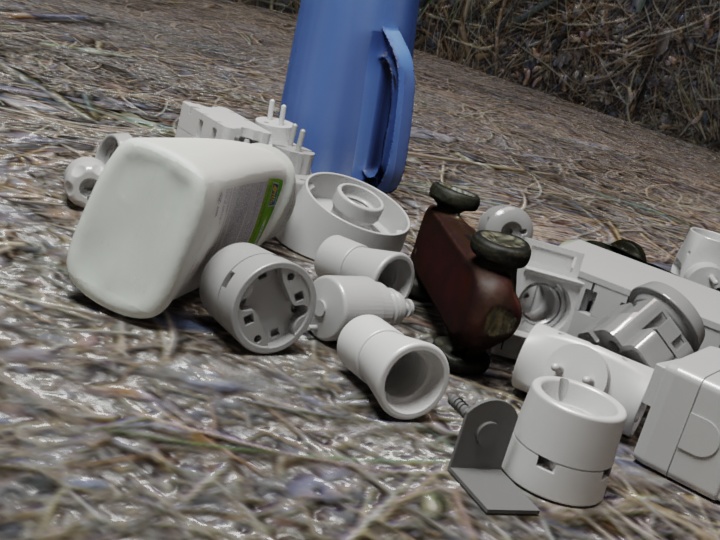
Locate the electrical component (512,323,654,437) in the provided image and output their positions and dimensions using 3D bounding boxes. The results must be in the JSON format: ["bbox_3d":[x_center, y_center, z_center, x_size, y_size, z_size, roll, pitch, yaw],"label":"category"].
[{"bbox_3d":[0.130,0.063,0.636,0.077,0.043,0.079,22,-1,21],"label":"electrical component"}]

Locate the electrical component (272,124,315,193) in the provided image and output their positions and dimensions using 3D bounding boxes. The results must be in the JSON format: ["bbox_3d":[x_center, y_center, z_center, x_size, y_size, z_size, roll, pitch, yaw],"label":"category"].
[{"bbox_3d":[-0.061,-0.087,0.925,0.047,0.075,0.083,7,18,-28],"label":"electrical component"}]

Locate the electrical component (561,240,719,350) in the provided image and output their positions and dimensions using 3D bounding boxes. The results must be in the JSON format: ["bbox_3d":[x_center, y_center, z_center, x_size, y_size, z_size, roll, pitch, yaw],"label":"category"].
[{"bbox_3d":[0.222,0.043,0.783,0.186,0.060,0.105,23,17,23],"label":"electrical component"}]

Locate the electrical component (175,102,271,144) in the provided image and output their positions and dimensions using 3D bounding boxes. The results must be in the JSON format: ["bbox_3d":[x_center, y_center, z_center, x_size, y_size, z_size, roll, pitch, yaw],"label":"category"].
[{"bbox_3d":[-0.129,-0.113,0.985,0.050,0.055,0.089,3,20,-38],"label":"electrical component"}]

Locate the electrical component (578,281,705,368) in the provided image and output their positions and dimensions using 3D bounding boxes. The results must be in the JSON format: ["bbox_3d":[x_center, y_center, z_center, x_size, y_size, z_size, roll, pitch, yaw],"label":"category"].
[{"bbox_3d":[0.185,0.044,0.697,0.058,0.057,0.078,54,-17,-3],"label":"electrical component"}]

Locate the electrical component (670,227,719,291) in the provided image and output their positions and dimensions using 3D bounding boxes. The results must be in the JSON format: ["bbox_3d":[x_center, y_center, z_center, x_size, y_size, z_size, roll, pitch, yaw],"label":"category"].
[{"bbox_3d":[0.301,0.010,0.943,0.043,0.077,0.079,17,16,2],"label":"electrical component"}]

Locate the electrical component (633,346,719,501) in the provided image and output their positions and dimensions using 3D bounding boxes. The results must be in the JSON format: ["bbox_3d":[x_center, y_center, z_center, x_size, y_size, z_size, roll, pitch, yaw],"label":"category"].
[{"bbox_3d":[0.205,0.084,0.626,0.061,0.061,0.096,26,18,31],"label":"electrical component"}]

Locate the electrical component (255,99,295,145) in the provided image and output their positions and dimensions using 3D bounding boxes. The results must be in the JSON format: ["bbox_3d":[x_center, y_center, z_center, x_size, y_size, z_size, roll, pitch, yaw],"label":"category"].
[{"bbox_3d":[-0.082,-0.119,1.006,0.043,0.079,0.077,-7,27,-39],"label":"electrical component"}]

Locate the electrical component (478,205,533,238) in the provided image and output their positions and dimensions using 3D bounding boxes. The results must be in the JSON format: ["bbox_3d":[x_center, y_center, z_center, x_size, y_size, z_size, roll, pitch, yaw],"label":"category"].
[{"bbox_3d":[0.131,-0.040,1.013,0.048,0.048,0.062,11,9,-17],"label":"electrical component"}]

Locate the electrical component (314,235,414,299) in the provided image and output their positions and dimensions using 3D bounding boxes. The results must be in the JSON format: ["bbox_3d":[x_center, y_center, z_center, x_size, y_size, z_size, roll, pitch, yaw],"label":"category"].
[{"bbox_3d":[0.000,0.000,0.754,0.065,0.044,0.044,23,17,39],"label":"electrical component"}]

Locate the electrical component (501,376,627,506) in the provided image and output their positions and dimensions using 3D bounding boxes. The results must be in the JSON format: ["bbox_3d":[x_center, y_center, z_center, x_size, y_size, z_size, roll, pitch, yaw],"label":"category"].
[{"bbox_3d":[0.105,0.086,0.549,0.055,0.047,0.055,15,16,-4],"label":"electrical component"}]

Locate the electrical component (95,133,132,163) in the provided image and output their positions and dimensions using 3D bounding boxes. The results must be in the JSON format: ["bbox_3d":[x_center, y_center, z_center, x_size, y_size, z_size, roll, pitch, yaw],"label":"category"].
[{"bbox_3d":[-0.176,-0.081,0.852,0.055,0.048,0.066,12,14,-41],"label":"electrical component"}]

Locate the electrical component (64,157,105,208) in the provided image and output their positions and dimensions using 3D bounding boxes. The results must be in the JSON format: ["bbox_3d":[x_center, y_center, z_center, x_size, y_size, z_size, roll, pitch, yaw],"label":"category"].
[{"bbox_3d":[-0.203,-0.068,0.799,0.035,0.035,0.061,10,15,-21],"label":"electrical component"}]

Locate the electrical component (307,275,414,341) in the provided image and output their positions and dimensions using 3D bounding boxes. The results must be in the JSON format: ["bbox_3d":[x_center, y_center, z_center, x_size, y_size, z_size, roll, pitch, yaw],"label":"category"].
[{"bbox_3d":[0.002,0.024,0.673,0.078,0.040,0.040,2,21,-41],"label":"electrical component"}]

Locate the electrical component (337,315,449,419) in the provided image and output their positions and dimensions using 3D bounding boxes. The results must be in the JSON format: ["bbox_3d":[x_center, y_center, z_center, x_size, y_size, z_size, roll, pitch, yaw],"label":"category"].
[{"bbox_3d":[0.015,0.050,0.598,0.044,0.044,0.065,7,13,-29],"label":"electrical component"}]

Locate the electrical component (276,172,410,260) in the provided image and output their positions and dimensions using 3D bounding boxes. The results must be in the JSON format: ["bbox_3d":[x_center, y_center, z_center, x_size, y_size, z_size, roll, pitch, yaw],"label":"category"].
[{"bbox_3d":[-0.012,-0.033,0.855,0.099,0.064,0.099,21,26,-11],"label":"electrical component"}]

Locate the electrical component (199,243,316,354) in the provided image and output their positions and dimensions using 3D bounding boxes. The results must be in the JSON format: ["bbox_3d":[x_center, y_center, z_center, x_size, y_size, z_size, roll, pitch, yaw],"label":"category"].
[{"bbox_3d":[-0.061,0.014,0.622,0.055,0.055,0.047,4,16,-37],"label":"electrical component"}]

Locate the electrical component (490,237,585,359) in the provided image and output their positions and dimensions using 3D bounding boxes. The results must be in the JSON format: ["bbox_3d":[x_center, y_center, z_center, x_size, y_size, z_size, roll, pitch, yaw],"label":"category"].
[{"bbox_3d":[0.117,0.020,0.728,0.042,0.081,0.064,16,7,-9],"label":"electrical component"}]
